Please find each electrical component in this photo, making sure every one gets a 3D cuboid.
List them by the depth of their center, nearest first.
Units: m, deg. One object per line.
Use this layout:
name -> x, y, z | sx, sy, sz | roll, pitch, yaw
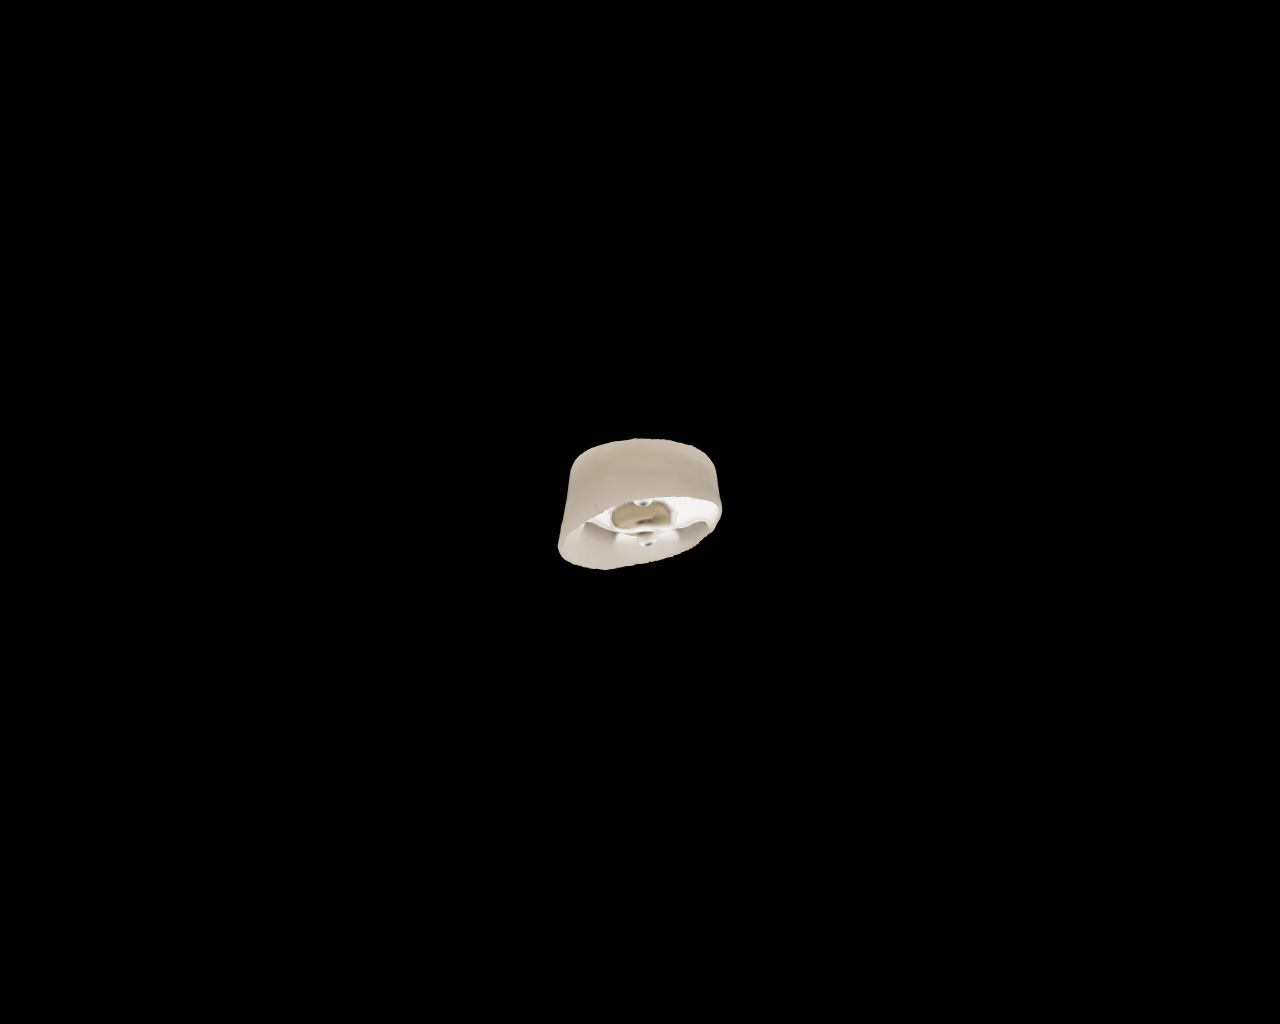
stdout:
electrical component -> 0.001, -0.003, 0.650 | 0.099, 0.064, 0.099 | 0, -24, 0
